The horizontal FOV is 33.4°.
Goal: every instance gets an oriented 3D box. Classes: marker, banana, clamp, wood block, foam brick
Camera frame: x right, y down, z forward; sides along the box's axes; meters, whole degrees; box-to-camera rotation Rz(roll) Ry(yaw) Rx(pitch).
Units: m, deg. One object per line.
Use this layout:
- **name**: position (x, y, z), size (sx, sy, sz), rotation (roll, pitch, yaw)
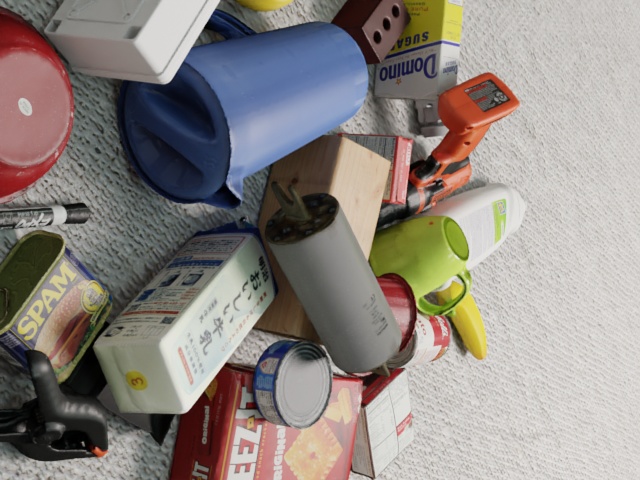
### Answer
- **marker**: position (-0.240, -0.019, 0.879), size (0.120, 0.020, 0.020), rotation (-7, 101, -50)
- **banana**: position (0.182, 0.097, 1.386), size (0.197, 0.037, 0.069), rotation (46, 42, -58)
- **clamp**: position (-0.223, 0.141, 0.870), size (0.171, 0.120, 0.039), rotation (27, 37, -53)
- **wood block**: position (-0.007, 0.001, 1.110), size (0.090, 0.091, 0.206), rotation (22, 79, -50)
- **foam brick**: position (0.054, -0.238, 1.176), size (0.078, 0.051, 0.053), rotation (-57, 134, -27)

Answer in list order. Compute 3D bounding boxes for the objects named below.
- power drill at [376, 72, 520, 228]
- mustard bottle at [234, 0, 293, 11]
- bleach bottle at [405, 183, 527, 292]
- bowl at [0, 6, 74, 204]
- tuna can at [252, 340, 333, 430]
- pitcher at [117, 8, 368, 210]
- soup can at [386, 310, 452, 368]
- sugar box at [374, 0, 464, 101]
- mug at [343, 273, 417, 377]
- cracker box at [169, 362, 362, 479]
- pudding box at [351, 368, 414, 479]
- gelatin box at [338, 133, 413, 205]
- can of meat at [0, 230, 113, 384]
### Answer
- **power drill**: position (0.134, -0.098, 1.220), size (0.184, 0.057, 0.188), rotation (-30, 163, -38)
- **mustard bottle**: position (-0.048, -0.275, 1.036), size (0.191, 0.058, 0.096), rotation (-35, 103, -41)
- **bleach bottle**: position (0.200, -0.013, 1.386), size (0.250, 0.068, 0.102), rotation (-20, 113, -50)
- **bowl**: position (-0.247, -0.104, 0.829), size (0.161, 0.055, 0.162), rotation (-12, 105, -50)
- **tuna can**: position (-0.027, 0.141, 1.045), size (0.085, 0.034, 0.086), rotation (-1, 91, -50)
- **pitcher**: position (-0.067, -0.140, 0.998), size (0.242, 0.145, 0.149), rotation (-30, 131, -48)
- **soup can**: position (0.106, 0.116, 1.274), size (0.102, 0.069, 0.068), rotation (2, 95, -60)
- **sugar box**: position (0.113, -0.248, 1.215), size (0.048, 0.094, 0.176), rotation (2, 94, -50)
- **mug**: position (0.044, 0.091, 1.168), size (0.081, 0.093, 0.117), rotation (6, 93, -37)
- **cracker box**: position (-0.051, 0.215, 1.107), size (0.213, 0.072, 0.164), rotation (13, 86, -50)
- **pudding box**: position (0.070, 0.215, 1.276), size (0.089, 0.039, 0.113), rotation (-35, 126, -41)
- **gelatin box**: position (0.057, -0.079, 1.176), size (0.030, 0.089, 0.073), rotation (4, 92, -51)
- **can of meat**: position (-0.228, 0.058, 0.878), size (0.102, 0.058, 0.084), rotation (-59, 138, -25)
